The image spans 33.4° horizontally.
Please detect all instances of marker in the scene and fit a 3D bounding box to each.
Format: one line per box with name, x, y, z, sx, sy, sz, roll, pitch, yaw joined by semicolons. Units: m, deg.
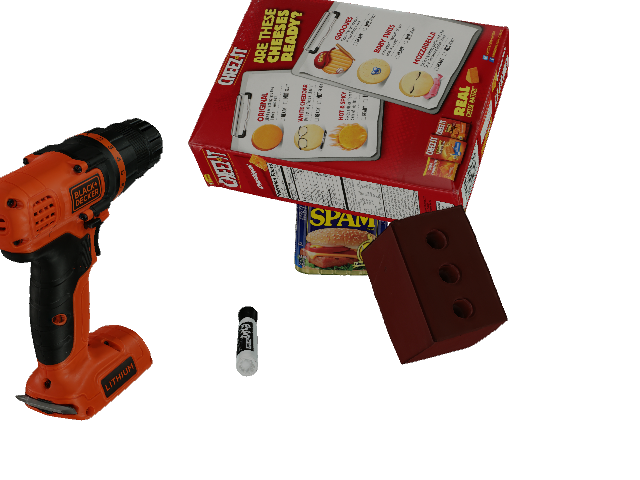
marker;-0.066;0.089;0.968;0.020;0.020;0.121;0;18;-3

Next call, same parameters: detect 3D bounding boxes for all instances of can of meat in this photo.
can of meat;0.022;-0.011;1.129;0.102;0.084;0.057;2;19;-3

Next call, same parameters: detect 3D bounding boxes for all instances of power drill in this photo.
power drill;-0.165;0.017;0.762;0.057;0.188;0.184;8;25;25

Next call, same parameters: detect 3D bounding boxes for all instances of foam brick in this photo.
foam brick;0.067;0.028;0.643;0.052;0.078;0.051;-13;-16;-26

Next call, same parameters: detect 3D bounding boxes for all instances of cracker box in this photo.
cracker box;0.027;-0.104;0.844;0.214;0.164;0.072;11;-29;16
